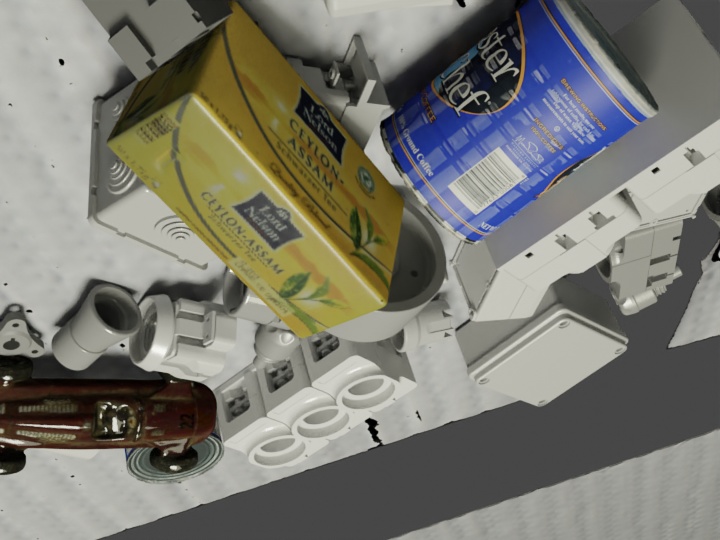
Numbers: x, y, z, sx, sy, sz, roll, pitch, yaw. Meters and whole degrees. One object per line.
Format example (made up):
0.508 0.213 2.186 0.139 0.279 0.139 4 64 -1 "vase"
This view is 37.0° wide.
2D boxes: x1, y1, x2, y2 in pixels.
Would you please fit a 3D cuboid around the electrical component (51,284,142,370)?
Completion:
-0.196 0.045 0.788 0.044 0.044 0.065 20 134 -40 "electrical component"

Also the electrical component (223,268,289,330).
-0.070 0.013 0.789 0.047 0.055 0.055 12 135 -29 "electrical component"

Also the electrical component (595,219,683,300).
0.220 -0.023 0.868 0.056 0.050 0.089 -17 144 -3 "electrical component"

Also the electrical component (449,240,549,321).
0.118 -0.013 0.828 0.061 0.061 0.096 -3 142 -19 "electrical component"

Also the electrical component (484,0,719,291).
0.165 -0.080 0.723 0.186 0.105 0.060 -36 141 23 "electrical component"

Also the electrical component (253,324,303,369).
-0.069 0.058 0.865 0.035 0.035 0.061 6 140 -30 "electrical component"

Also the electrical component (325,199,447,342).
0.000 0.000 0.761 0.108 0.108 0.060 0 146 -23 "electrical component"

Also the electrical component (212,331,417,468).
-0.038 0.104 0.915 0.150 0.061 0.089 -36 141 22 "electrical component"

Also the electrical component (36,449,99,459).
-0.251 0.124 0.865 0.043 0.043 0.081 -40 139 27 "electrical component"

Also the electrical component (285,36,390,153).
-0.022 -0.102 0.669 0.064 0.042 0.081 2 138 -24 "electrical component"

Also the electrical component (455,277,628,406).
0.160 0.062 0.948 0.109 0.056 0.109 -40 139 27 "electrical component"

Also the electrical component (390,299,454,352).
0.050 0.045 0.895 0.046 0.040 0.040 -10 143 -20 "electrical component"

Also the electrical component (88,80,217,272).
-0.111 -0.058 0.642 0.048 0.099 0.100 -26 145 32 "electrical component"

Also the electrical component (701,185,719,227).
0.332 -0.085 0.802 0.062 0.089 0.150 18 131 -39 "electrical component"

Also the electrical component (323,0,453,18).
0.009 -0.174 0.570 0.096 0.061 0.061 -11 144 -9 "electrical component"

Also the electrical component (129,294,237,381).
-0.136 0.050 0.802 0.057 0.058 0.078 14 155 -32 "electrical component"

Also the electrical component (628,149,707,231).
0.217 -0.074 0.798 0.096 0.061 0.061 -13 144 -21 "electrical component"

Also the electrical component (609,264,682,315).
0.252 0.013 0.944 0.061 0.035 0.035 -27 143 8 "electrical component"

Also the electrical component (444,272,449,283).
0.030 0.000 0.827 0.065 0.044 0.044 -21 144 12 "electrical component"
